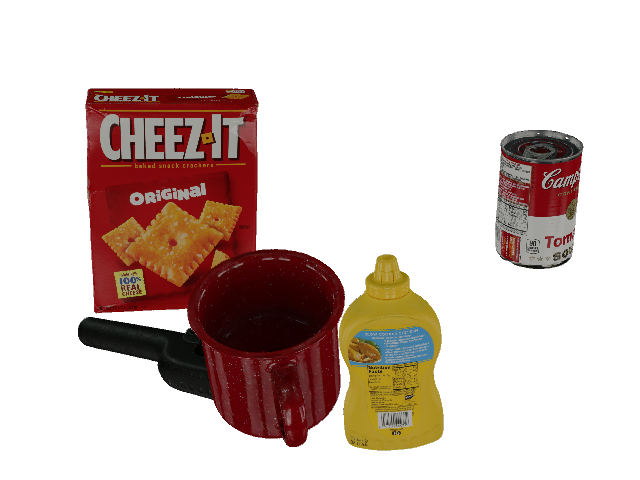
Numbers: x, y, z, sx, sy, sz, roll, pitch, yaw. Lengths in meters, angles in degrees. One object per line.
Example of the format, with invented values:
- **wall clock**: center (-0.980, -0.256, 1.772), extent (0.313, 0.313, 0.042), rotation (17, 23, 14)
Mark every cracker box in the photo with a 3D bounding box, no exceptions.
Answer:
- **cracker box**: center (-0.145, -0.038, 1.052), extent (0.164, 0.214, 0.072), rotation (-1, 21, -9)

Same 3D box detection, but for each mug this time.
- **mug**: center (-0.026, 0.073, 0.641), extent (0.093, 0.081, 0.117), rotation (-13, 41, -10)

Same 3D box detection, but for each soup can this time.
- **soup can**: center (0.185, -0.035, 0.913), extent (0.068, 0.102, 0.068), rotation (-1, 26, 0)

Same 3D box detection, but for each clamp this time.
- **clamp**: center (-0.091, 0.089, 0.897), extent (0.164, 0.036, 0.210), rotation (-9, 16, -33)

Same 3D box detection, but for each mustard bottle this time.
- **mustard bottle**: center (0.066, 0.104, 1.008), extent (0.096, 0.192, 0.058), rotation (-3, 23, 1)
